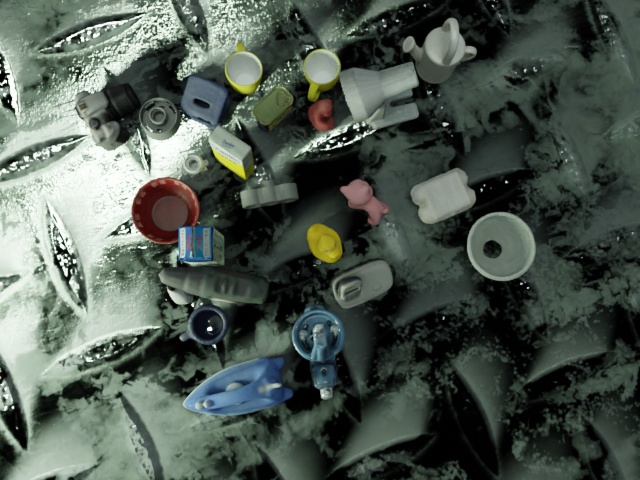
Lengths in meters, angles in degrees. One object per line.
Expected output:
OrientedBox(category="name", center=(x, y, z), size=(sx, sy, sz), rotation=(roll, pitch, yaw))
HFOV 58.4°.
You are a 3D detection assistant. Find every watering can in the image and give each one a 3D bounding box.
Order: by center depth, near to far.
OrientedBox(category="watering can", center=(0.290, -0.458, 1.378), size=(0.173, 0.194, 0.101), rotation=(-20, 85, -4))

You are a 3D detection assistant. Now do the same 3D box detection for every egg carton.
OrientedBox(category="egg carton", center=(0.302, -0.106, 1.405), size=(0.150, 0.069, 0.107), rotation=(-24, 86, -5))

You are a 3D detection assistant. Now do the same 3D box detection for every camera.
OrientedBox(category="camera", center=(-0.500, -0.310, 1.374), size=(0.137, 0.100, 0.143), rotation=(-29, 86, -5))

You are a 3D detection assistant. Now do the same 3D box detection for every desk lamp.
OrientedBox(category="desk lamp", center=(0.143, -0.345, 1.350), size=(0.203, 0.213, 0.118), rotation=(-16, 85, -4))

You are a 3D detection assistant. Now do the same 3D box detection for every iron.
OrientedBox(category="iron", center=(-0.196, 0.351, 1.298), size=(0.258, 0.141, 0.119), rotation=(-16, 85, -4))

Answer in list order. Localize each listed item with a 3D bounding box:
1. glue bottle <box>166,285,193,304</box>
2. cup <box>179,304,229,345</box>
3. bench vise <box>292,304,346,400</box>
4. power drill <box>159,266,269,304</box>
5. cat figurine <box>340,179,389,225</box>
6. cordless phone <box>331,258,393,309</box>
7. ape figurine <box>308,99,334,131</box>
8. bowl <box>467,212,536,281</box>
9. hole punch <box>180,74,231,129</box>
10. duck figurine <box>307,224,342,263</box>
OrientedBox(category="glue bottle", center=(-0.324, 0.108, 1.302), size=(0.037, 0.173, 0.078), rotation=(-9, 84, -3))
OrientedBox(category="cup", center=(-0.265, 0.202, 1.334), size=(0.118, 0.095, 0.092), rotation=(-28, 86, -5))
OrientedBox(category="bench vise", center=(0.014, 0.247, 1.279), size=(0.121, 0.219, 0.207), rotation=(-26, 86, -5))
OrientedBox(category="power drill", center=(-0.227, 0.101, 1.290), size=(0.229, 0.208, 0.076), rotation=(8, 84, -1))
OrientedBox(category="cat figurine", center=(0.111, -0.098, 1.371), size=(0.128, 0.117, 0.067), rotation=(37, 84, 2))
OrientedBox(category="cordless phone", center=(0.101, 0.096, 1.316), size=(0.147, 0.185, 0.094), rotation=(-27, 85, -5))
OrientedBox(category="ape figurine", center=(0.008, -0.314, 1.402), size=(0.076, 0.092, 0.078), rotation=(27, 84, 1))
OrientedBox(category="bowl", center=(0.430, 0.018, 1.395), size=(0.167, 0.074, 0.167), rotation=(0, 84, -2))
OrientedBox(category="hole punch", center=(-0.278, -0.333, 1.392), size=(0.108, 0.091, 0.101), rotation=(23, 84, 0))
OrientedBox(category="duck figurine", center=(0.013, 0.005, 1.372), size=(0.077, 0.086, 0.104), rotation=(-36, 86, -5))
